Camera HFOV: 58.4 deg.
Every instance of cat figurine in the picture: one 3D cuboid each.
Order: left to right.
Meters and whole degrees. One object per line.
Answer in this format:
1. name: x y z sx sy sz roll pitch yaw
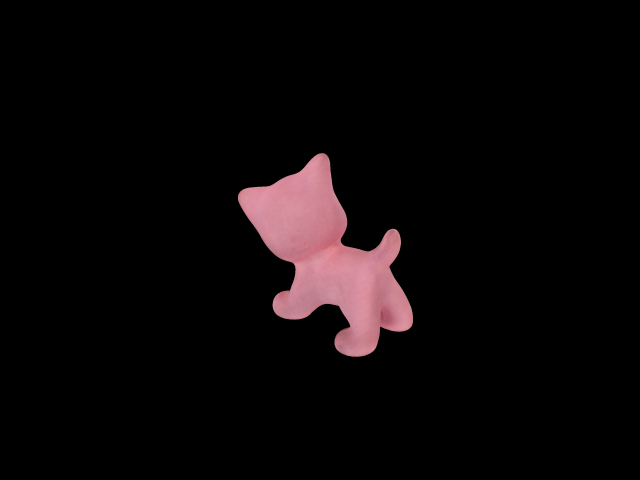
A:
1. cat figurine: 0.004 0.001 0.400 0.127 0.118 0.067 21 33 36
